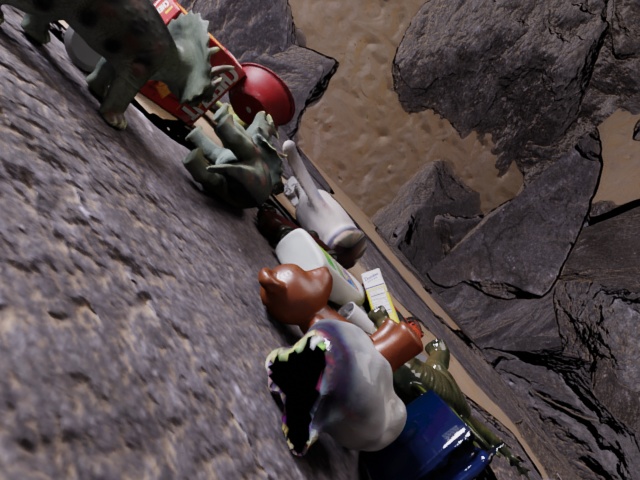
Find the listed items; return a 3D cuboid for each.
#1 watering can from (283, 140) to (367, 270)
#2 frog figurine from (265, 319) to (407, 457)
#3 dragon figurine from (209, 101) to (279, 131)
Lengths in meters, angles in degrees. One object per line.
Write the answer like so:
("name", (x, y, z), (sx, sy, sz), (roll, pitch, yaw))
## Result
("watering can", (0.004, -0.058, 1.156), (0.228, 0.104, 0.341), (51, -9, 29))
("frog figurine", (0.037, 0.153, 0.520), (0.158, 0.123, 0.139), (26, 1, -38))
("dragon figurine", (-0.236, -0.289, 1.233), (0.243, 0.121, 0.413), (31, 12, 3))
